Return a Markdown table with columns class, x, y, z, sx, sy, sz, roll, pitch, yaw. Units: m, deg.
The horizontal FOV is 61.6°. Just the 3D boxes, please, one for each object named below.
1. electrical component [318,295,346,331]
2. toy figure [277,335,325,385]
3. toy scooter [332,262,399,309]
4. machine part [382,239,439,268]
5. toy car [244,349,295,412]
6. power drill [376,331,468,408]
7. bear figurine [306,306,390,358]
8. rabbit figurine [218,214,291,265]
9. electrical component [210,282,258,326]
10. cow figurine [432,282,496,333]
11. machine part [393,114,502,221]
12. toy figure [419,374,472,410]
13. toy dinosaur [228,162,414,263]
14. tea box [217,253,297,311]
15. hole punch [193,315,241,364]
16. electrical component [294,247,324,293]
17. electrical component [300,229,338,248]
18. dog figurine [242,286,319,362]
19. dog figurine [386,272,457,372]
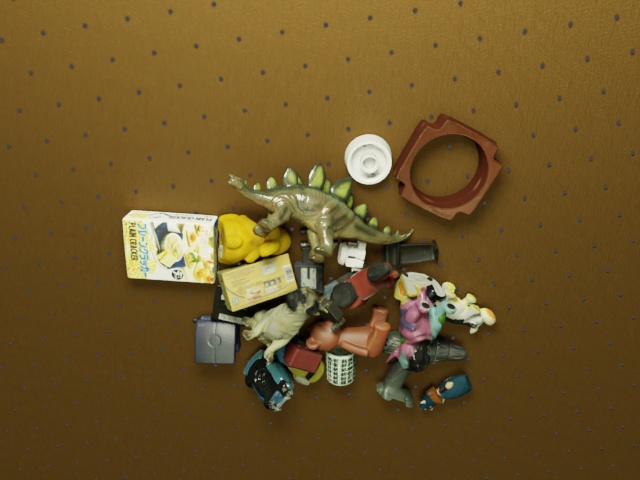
| class | x | y | z | sx | sy | sz | roll | pitch | yaw |
| --- | --- | --- | --- | --- | --- | --- | --- | --- | --- |
| electrical component | 0.017 | 0.175 | 1.306 | 0.078 | 0.045 | 0.102 | 5 | 139 | 47 |
| toy figure | -0.060 | 0.305 | 1.420 | 0.089 | 0.082 | 0.180 | -30 | 107 | 10 |
| toy scooter | 0.123 | 0.109 | 1.321 | 0.184 | 0.135 | 0.075 | -38 | 69 | 32 |
| machine part | 0.221 | 0.028 | 1.314 | 0.139 | 0.039 | 0.084 | 0 | 109 | 3 |
| toy car | -0.120 | 0.373 | 1.434 | 0.109 | 0.162 | 0.103 | -55 | 147 | 14 |
| power drill | 0.253 | 0.343 | 1.431 | 0.232 | 0.086 | 0.207 | 17 | 117 | -5 |
| bear figurine | 0.067 | 0.228 | 1.366 | 0.196 | 0.120 | 0.131 | 14 | 110 | 1 |
| rabbit figurine | -0.145 | -0.006 | 1.259 | 0.173 | 0.162 | 0.122 | 4 | 81 | -24 |
| electrical component | -0.209 | 0.146 | 1.364 | 0.115 | 0.058 | 0.134 | 14 | 113 | -7 |
| cow figurine | 0.359 | 0.186 | 1.364 | 0.167 | 0.068 | 0.098 | 31 | 117 | -8 |
| machine part | 0.281 | -0.163 | 1.202 | 0.201 | 0.087 | 0.201 | 24 | 112 | -11 |
| toy figure | 0.341 | 0.420 | 1.476 | 0.154 | 0.058 | 0.064 | -30 | 104 | 19 |
| toy dinosaur | 0.011 | -0.055 | 1.199 | 0.471 | 0.105 | 0.198 | 25 | 73 | -25 |
| tea box | -0.150 | 0.099 | 1.290 | 0.170 | 0.068 | 0.098 | -15 | 95 | -19 |
| hole punch | -0.268 | 0.260 | 1.401 | 0.142 | 0.092 | 0.115 | 1 | 110 | 5 |
| electrical component | -0.027 | 0.072 | 1.328 | 0.075 | 0.048 | 0.119 | -3 | 103 | 6 |
| electrical component | -0.003 | -0.004 | 1.312 | 0.094 | 0.021 | 0.063 | 0 | 113 | 2 |
| dog figurine | -0.081 | 0.180 | 1.303 | 0.190 | 0.172 | 0.121 | -42 | 109 | 3 |
| dog figurine | 0.227 | 0.212 | 1.323 | 0.108 | 0.192 | 0.219 | 5 | 124 | -26 |
